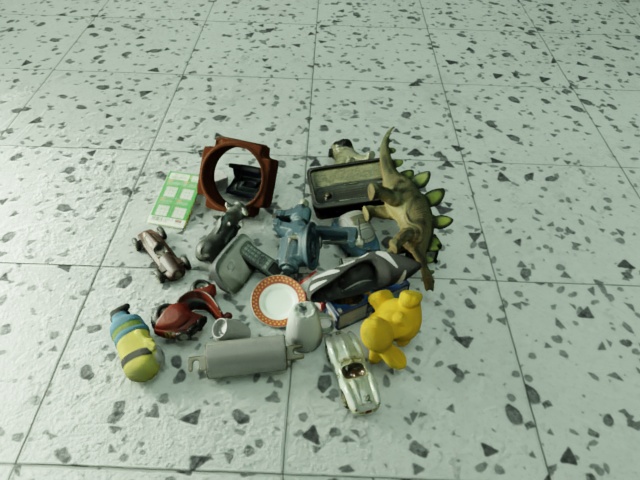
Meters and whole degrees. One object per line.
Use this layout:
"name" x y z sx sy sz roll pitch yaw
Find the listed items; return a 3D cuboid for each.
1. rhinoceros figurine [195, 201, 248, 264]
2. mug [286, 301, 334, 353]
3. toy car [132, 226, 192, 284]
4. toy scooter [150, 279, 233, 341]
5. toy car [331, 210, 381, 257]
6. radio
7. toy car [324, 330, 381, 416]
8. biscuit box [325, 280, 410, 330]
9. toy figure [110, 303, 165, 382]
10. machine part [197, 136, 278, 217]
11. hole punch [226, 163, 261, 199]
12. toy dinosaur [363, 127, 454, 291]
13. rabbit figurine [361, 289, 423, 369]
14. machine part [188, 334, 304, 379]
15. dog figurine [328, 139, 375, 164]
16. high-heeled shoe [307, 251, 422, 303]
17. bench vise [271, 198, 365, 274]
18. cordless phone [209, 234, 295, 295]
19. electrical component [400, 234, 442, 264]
"rhinoceros figurine" -0.253 -0.019 1.376 0.073 0.112 0.190 21 57 21
"mug" -0.023 0.185 1.181 0.110 0.107 0.081 -4 46 -3
"toy car" -0.407 0.031 1.365 0.089 0.053 0.202 -29 53 -23
"toy scooter" -0.280 0.169 1.215 0.135 0.075 0.184 28 46 22
"toy car" 0.092 -0.021 1.398 0.109 0.102 0.162 -16 46 -16
"radio" 0.085 -0.139 1.459 0.230 0.073 0.131 -9 66 5
"toy car" 0.066 0.273 1.131 0.073 0.056 0.202 -11 47 -13
"biscuit box" 0.114 0.137 1.267 0.203 0.059 0.063 -21 49 -22
"toy figure" -0.400 0.222 1.152 0.089 0.082 0.180 -39 63 -10
"machine part" -0.226 -0.172 1.464 0.202 0.200 0.087 13 9 10
"hole punch" -0.205 -0.174 1.565 0.142 0.092 0.116 9 11 13
"toy dinosaur" 0.210 -0.092 1.344 0.198 0.105 0.471 -10 67 -20
"rabbit figurine" 0.137 0.191 1.147 0.122 0.162 0.173 8 12 29
"machine part" -0.155 0.245 1.137 0.243 0.079 0.079 -5 45 -6
"dog figurine" 0.061 -0.223 1.619 0.172 0.121 0.191 -23 35 -27
"high-heeled shoe" 0.094 0.087 1.188 0.249 0.086 0.145 -13 10 22
"bench vise" -0.005 -0.012 1.338 0.241 0.128 0.224 0 41 16
"cordless phone" -0.164 0.085 1.309 0.184 0.088 0.146 32 49 3
"electrical component" 0.245 0.029 1.371 0.119 0.074 0.048 -7 45 -14
